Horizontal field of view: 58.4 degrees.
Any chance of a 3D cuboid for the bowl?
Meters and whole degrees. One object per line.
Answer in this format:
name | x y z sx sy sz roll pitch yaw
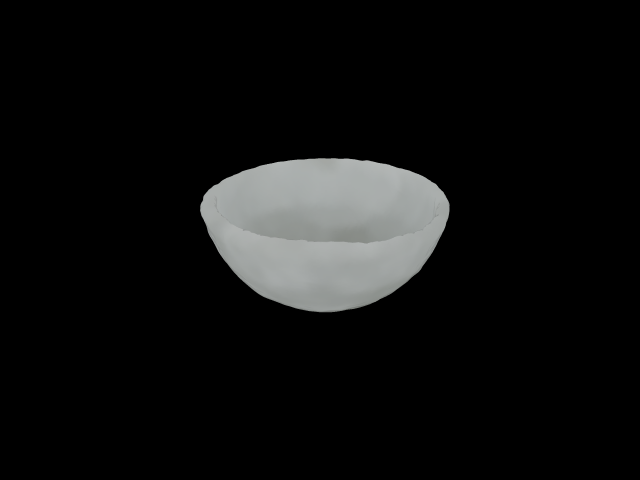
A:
bowl | 0.004 0.001 0.400 0.167 0.075 0.167 0 26 0
